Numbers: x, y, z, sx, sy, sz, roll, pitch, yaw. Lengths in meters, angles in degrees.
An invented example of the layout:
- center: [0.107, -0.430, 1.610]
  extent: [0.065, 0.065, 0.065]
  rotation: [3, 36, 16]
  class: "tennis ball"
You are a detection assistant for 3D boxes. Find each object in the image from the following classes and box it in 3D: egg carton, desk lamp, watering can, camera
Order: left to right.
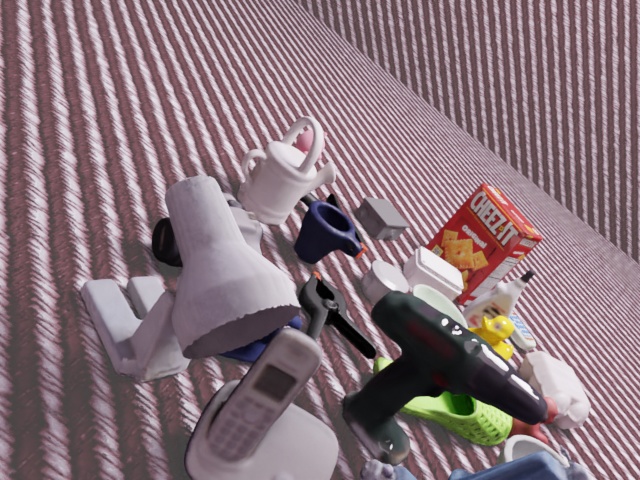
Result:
- center: [-0.138, 0.054, 0.592]
  extent: [0.118, 0.213, 0.203]
  rotation: [-1, 46, -51]
  class: "desk lamp"
- center: [-0.159, -0.013, 0.795]
  extent: [0.137, 0.100, 0.143]
  rotation: [7, 39, -45]
  class: "camera"
- center: [-0.051, -0.129, 1.004]
  extent: [0.100, 0.194, 0.173]
  rotation: [48, 29, 21]
  class: "watering can"
- center: [0.444, 0.284, 1.089]
  extent: [0.107, 0.069, 0.150]
  rotation: [28, 28, -18]
  class: "egg carton"

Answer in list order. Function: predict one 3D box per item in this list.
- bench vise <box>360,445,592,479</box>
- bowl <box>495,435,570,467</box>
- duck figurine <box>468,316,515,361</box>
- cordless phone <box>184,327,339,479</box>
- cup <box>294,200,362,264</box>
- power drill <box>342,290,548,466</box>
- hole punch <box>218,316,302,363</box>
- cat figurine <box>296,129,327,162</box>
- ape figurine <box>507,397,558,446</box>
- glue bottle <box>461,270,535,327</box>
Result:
- center: [0.150, 0.278, 0.579]
  extent: [0.208, 0.219, 0.121]
  rotation: [23, 30, -26]
  class: "bench vise"
- center: [0.297, 0.360, 0.787]
  extent: [0.168, 0.074, 0.167]
  rotation: [29, 28, -17]
  class: "bowl"
- center: [0.335, 0.185, 1.094]
  extent: [0.105, 0.086, 0.077]
  rotation: [31, 28, -13]
  class: "duck figurine"
- center: [-0.032, 0.178, 0.556]
  extent: [0.148, 0.185, 0.094]
  rotation: [30, 28, -14]
  class: "cordless phone"
- center: [0.009, 0.003, 0.978]
  extent: [0.117, 0.095, 0.092]
  rotation: [44, 28, 13]
  class: "cup"
- center: [0.131, 0.185, 0.715]
  extent: [0.229, 0.208, 0.076]
  rotation: [46, 28, 17]
  class: "power drill"
- center: [-0.091, 0.090, 0.727]
  extent: [0.109, 0.091, 0.101]
  rotation: [19, 32, -31]
  class: "hole punch"
- center: [-0.030, -0.181, 1.195]
  extent: [0.067, 0.117, 0.128]
  rotation: [35, 27, -5]
  class: "cat figurine"
- center: [0.350, 0.293, 0.936]
  extent: [0.076, 0.092, 0.078]
  rotation: [36, 27, -3]
  class: "ape figurine"
- center: [0.358, 0.119, 1.129]
  extent: [0.078, 0.173, 0.037]
  rotation: [35, 27, -5]
  class: "glue bottle"
